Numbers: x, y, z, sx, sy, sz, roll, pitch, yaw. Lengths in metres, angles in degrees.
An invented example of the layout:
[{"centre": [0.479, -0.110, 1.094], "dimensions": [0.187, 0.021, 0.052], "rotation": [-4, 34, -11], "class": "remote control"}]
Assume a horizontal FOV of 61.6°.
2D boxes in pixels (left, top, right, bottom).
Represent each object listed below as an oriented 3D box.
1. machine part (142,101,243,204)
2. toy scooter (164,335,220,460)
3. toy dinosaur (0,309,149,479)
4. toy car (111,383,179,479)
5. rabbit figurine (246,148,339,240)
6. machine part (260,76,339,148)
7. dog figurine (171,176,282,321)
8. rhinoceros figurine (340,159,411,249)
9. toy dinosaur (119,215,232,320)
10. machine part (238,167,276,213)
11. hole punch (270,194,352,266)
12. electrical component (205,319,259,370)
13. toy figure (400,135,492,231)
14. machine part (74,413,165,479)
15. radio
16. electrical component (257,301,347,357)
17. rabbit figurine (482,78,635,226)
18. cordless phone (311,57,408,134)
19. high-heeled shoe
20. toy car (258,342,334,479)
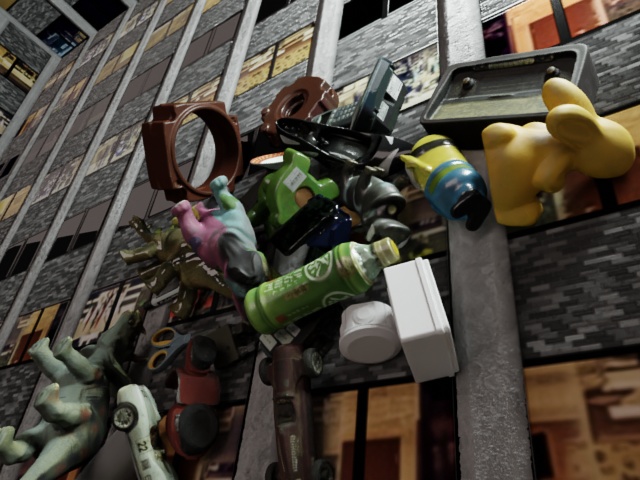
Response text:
[{"centre": [-0.258, -0.185, 1.119], "dimensions": [0.087, 0.201, 0.201], "rotation": [5, 107, 39], "class": "machine part"}, {"centre": [-0.206, 0.248, 0.841], "dimensions": [0.135, 0.075, 0.184], "rotation": [-34, 50, 48], "class": "toy scooter"}, {"centre": [-0.398, 0.281, 0.873], "dimensions": [0.131, 0.192, 0.405], "rotation": [-25, 35, 18], "class": "toy dinosaur"}, {"centre": [-0.249, 0.307, 0.779], "dimensions": [0.056, 0.073, 0.202], "rotation": [-22, 74, -7], "class": "toy car"}, {"centre": [-0.063, -0.071, 0.973], "dimensions": [0.159, 0.121, 0.170], "rotation": [-60, 23, -4], "class": "rabbit figurine"}, {"centre": [-0.047, -0.271, 1.140], "dimensions": [0.179, 0.056, 0.179], "rotation": [-22, 46, 25], "class": "machine part"}, {"centre": [-0.144, 0.022, 0.876], "dimensions": [0.108, 0.219, 0.191], "rotation": [-32, -4, -15], "class": "dog figurine"}, {"centre": [0.079, -0.055, 0.819], "dimensions": [0.112, 0.073, 0.190], "rotation": [-67, 27, 17], "class": "rhinoceros figurine"}, {"centre": [-0.230, 0.039, 1.004], "dimensions": [0.472, 0.105, 0.198], "rotation": [32, 73, 38], "class": "toy dinosaur"}, {"centre": [-0.130, -0.089, 1.079], "dimensions": [0.139, 0.039, 0.084], "rotation": [-49, 35, 0], "class": "machine part"}, {"centre": [-0.002, -0.003, 0.841], "dimensions": [0.116, 0.092, 0.142], "rotation": [-45, 19, -3], "class": "hole punch"}, {"centre": [-0.149, 0.168, 0.885], "dimensions": [0.102, 0.045, 0.078], "rotation": [-35, 70, 19], "class": "electrical component"}, {"centre": [0.185, -0.086, 0.768], "dimensions": [0.089, 0.082, 0.180], "rotation": [-27, 35, -1], "class": "toy figure"}, {"centre": [-0.334, 0.371, 0.852], "dimensions": [0.243, 0.079, 0.079], "rotation": [-49, 40, -4], "class": "machine part"}, {"centre": [0.275, -0.204, 0.787], "dimensions": [0.230, 0.073, 0.131], "rotation": [9, 65, 44], "class": "radio"}, {"centre": [-0.031, 0.125, 0.802], "dimensions": [0.134, 0.058, 0.115], "rotation": [-49, 38, -2], "class": "electrical component"}, {"centre": [0.292, -0.114, 0.662], "dimensions": [0.173, 0.162, 0.122], "rotation": [-3, 42, 19], "class": "rabbit figurine"}, {"centre": [0.059, -0.253, 1.015], "dimensions": [0.184, 0.088, 0.146], "rotation": [-3, 57, 45], "class": "cordless phone"}, {"centre": [0.041, -0.172, 0.912], "dimensions": [0.249, 0.145, 0.086], "rotation": [-2, 59, 43], "class": "high-heeled shoe"}, {"centre": [-0.035, 0.233, 0.690], "dimensions": [0.089, 0.053, 0.202], "rotation": [-15, 68, 29], "class": "toy car"}]
